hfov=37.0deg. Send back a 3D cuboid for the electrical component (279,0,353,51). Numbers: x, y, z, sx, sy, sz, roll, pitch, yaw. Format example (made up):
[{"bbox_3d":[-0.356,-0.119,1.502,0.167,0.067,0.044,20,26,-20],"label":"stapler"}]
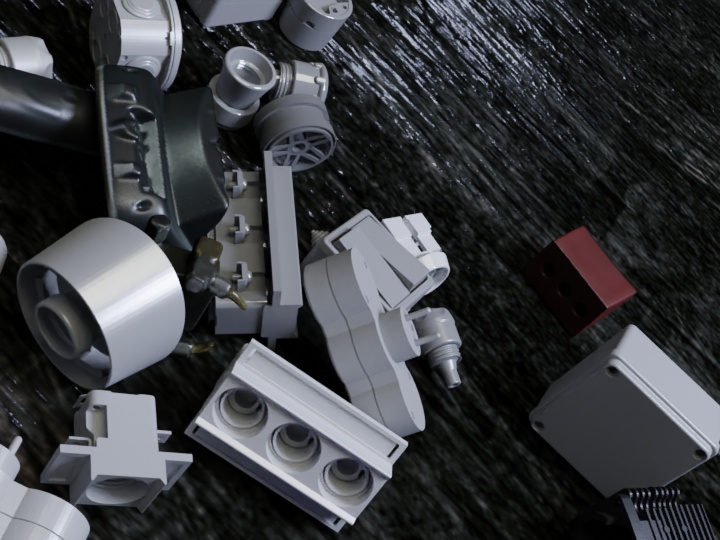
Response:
[{"bbox_3d":[-0.042,-0.233,0.979,0.055,0.047,0.055,18,49,-23],"label":"electrical component"}]

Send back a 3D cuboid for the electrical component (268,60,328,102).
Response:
[{"bbox_3d":[-0.061,-0.157,0.912,0.062,0.048,0.048,9,53,-21],"label":"electrical component"}]

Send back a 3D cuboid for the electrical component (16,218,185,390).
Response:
[{"bbox_3d":[-0.163,0.023,0.666,0.099,0.099,0.064,49,51,7],"label":"electrical component"}]

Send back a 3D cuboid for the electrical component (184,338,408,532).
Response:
[{"bbox_3d":[-0.041,0.104,0.708,0.121,0.078,0.063,35,16,-8],"label":"electrical component"}]

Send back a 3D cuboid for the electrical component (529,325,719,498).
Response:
[{"bbox_3d":[0.209,0.117,0.845,0.109,0.108,0.056,44,42,1],"label":"electrical component"}]

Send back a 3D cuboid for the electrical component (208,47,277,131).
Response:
[{"bbox_3d":[-0.099,-0.145,0.868,0.045,0.055,0.045,18,49,-23],"label":"electrical component"}]

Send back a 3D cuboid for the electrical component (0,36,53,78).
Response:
[{"bbox_3d":[-0.255,-0.144,0.768,0.062,0.043,0.043,-15,67,-39],"label":"electrical component"}]

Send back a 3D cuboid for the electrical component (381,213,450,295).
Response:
[{"bbox_3d":[0.040,-0.011,0.870,0.066,0.048,0.055,-12,58,-40],"label":"electrical component"}]

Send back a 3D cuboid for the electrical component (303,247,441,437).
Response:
[{"bbox_3d":[0.019,0.049,0.756,0.052,0.074,0.138,-39,108,-76],"label":"electrical component"}]

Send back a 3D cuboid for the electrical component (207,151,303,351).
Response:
[{"bbox_3d":[-0.078,-0.014,0.775,0.063,0.078,0.121,-1,56,-9],"label":"electrical component"}]

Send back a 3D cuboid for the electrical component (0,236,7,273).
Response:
[{"bbox_3d":[-0.248,-0.001,0.658,0.055,0.055,0.047,25,43,-17],"label":"electrical component"}]

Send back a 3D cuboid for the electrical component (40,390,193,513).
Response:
[{"bbox_3d":[-0.148,0.109,0.652,0.081,0.042,0.063,10,49,-30],"label":"electrical component"}]

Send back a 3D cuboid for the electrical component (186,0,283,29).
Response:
[{"bbox_3d":[-0.114,-0.256,0.937,0.096,0.061,0.061,-20,71,-42],"label":"electrical component"}]

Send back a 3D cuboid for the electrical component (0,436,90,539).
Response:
[{"bbox_3d":[-0.213,0.117,0.593,0.138,0.052,0.073,30,46,-12],"label":"electrical component"}]

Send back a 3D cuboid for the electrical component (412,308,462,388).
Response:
[{"bbox_3d":[0.063,0.062,0.838,0.035,0.035,0.061,-1,60,-35],"label":"electrical component"}]

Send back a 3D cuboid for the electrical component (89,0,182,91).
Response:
[{"bbox_3d":[-0.172,-0.178,0.826,0.051,0.080,0.080,-6,61,-32],"label":"electrical component"}]

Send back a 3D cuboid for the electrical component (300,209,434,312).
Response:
[{"bbox_3d":[0.000,0.000,0.822,0.096,0.061,0.062,47,45,5],"label":"electrical component"}]
